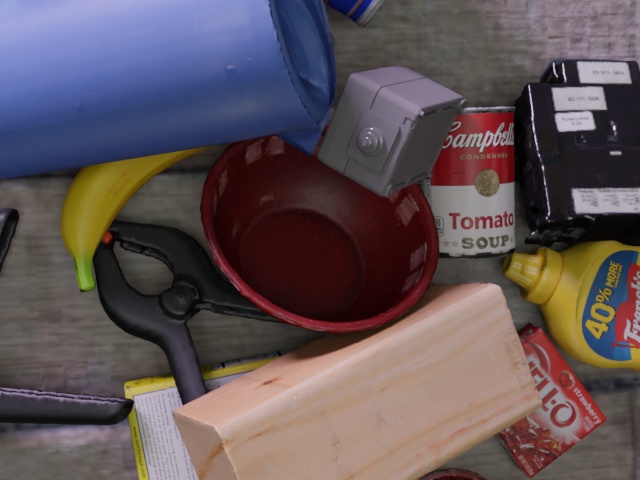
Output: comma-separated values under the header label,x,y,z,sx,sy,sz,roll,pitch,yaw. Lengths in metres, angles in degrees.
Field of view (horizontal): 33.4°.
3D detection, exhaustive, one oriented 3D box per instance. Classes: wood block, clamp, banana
label,x,y,z,sx,sy,sz,roll,pitch,yaw
wood block,0.025,0.108,0.678,0.205,0.091,0.090,-24,98,-23
clamp,-0.095,0.054,0.720,0.171,0.039,0.120,31,65,7
clamp,-0.249,0.087,0.719,0.210,0.036,0.164,-26,83,3
banana,-0.107,-0.052,0.721,0.197,0.037,0.069,-43,96,-16

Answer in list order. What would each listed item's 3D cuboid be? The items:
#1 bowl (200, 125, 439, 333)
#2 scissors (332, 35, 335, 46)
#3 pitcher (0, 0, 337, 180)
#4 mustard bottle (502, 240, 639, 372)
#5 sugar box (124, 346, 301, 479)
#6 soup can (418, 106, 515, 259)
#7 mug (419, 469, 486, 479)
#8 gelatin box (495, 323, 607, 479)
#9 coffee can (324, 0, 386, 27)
label,x,y,z,sx,sy,sz,roll,pitch,yaw
bowl,-0.005,0.001,0.714,0.162,0.055,0.162,8,56,-13
scissors,-0.087,-0.131,0.714,0.201,0.016,0.096,5,70,-16
pitcher,-0.121,-0.119,0.641,0.243,0.145,0.149,-11,71,15
mustard bottle,0.221,0.049,0.773,0.191,0.058,0.096,20,88,-9
sugar box,-0.043,0.128,0.752,0.176,0.048,0.093,-10,92,-9
soup can,0.102,-0.041,0.744,0.068,0.068,0.102,-2,96,-8
mug,0.108,0.231,0.763,0.093,0.081,0.117,-25,98,-5
gelatin box,0.155,0.118,0.785,0.073,0.030,0.089,-37,99,-3
coffee can,-0.005,-0.219,0.696,0.140,0.103,0.103,30,91,-9
